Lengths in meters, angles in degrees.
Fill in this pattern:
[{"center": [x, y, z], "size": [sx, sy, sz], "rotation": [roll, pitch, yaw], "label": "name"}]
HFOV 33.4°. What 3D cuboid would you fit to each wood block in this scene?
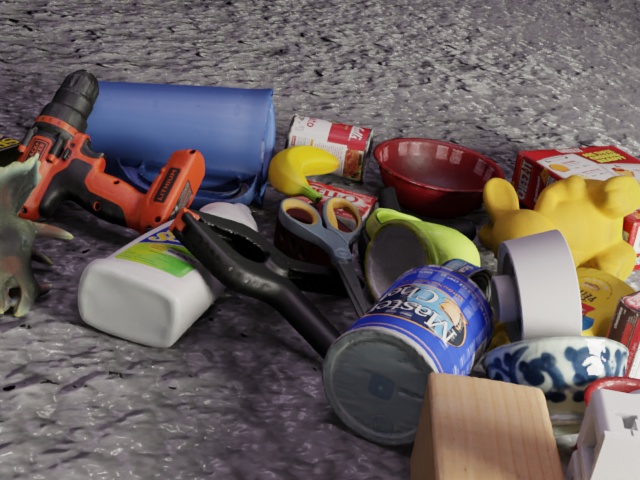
[{"center": [0.114, 0.188, 0.729], "size": [0.090, 0.091, 0.206], "rotation": [9, 26, -1], "label": "wood block"}]

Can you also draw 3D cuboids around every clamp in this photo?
[{"center": [-0.041, 0.031, 0.990], "size": [0.210, 0.036, 0.164], "rotation": [34, 22, -5], "label": "clamp"}, {"center": [0.101, 0.001, 1.165], "size": [0.120, 0.039, 0.171], "rotation": [15, 34, 13], "label": "clamp"}]

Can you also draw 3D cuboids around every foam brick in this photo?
[{"center": [-0.007, 0.001, 1.111], "size": [0.051, 0.053, 0.078], "rotation": [-6, 29, -29], "label": "foam brick"}]

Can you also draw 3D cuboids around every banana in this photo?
[{"center": [-0.021, -0.078, 1.208], "size": [0.069, 0.037, 0.197], "rotation": [34, 18, -3], "label": "banana"}]

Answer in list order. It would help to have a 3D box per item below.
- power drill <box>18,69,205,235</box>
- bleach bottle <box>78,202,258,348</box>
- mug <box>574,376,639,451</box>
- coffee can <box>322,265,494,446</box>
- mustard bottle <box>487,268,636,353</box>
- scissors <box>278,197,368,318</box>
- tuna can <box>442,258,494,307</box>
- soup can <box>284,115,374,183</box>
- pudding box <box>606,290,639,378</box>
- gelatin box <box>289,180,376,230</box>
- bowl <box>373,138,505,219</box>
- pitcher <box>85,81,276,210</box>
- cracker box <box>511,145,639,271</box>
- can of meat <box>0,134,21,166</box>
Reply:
[{"center": [-0.219, -0.081, 1.113], "size": [0.188, 0.057, 0.184], "rotation": [17, 70, 12], "label": "power drill"}, {"center": [-0.129, 0.015, 1.031], "size": [0.102, 0.068, 0.250], "rotation": [18, 25, 10], "label": "bleach bottle"}, {"center": [0.244, 0.170, 0.817], "size": [0.093, 0.081, 0.117], "rotation": [1, 27, -17], "label": "mug"}, {"center": [0.077, 0.093, 0.894], "size": [0.103, 0.103, 0.140], "rotation": [19, 28, 19], "label": "coffee can"}, {"center": [0.224, 0.080, 1.022], "size": [0.191, 0.058, 0.096], "rotation": [-17, 37, -41], "label": "mustard bottle"}, {"center": [0.002, 0.010, 1.023], "size": [0.096, 0.016, 0.201], "rotation": [12, 31, -4], "label": "scissors"}, {"center": [0.126, 0.061, 0.996], "size": [0.034, 0.086, 0.085], "rotation": [26, 30, 34], "label": "tuna can"}, {"center": [0.011, -0.115, 1.334], "size": [0.102, 0.068, 0.068], "rotation": [12, 26, 6], "label": "soup can"}, {"center": [0.311, 0.088, 0.997], "size": [0.113, 0.090, 0.039], "rotation": [-12, 35, -38], "label": "pudding box"}, {"center": [0.011, -0.036, 1.216], "size": [0.089, 0.030, 0.073], "rotation": [16, 27, 13], "label": "gelatin box"}, {"center": [0.140, -0.070, 1.300], "size": [0.162, 0.055, 0.162], "rotation": [7, 26, -4], "label": "bowl"}, {"center": [-0.174, -0.111, 1.211], "size": [0.243, 0.145, 0.149], "rotation": [6, 3, 0], "label": "pitcher"}, {"center": [0.361, -0.043, 1.302], "size": [0.163, 0.072, 0.214], "rotation": [-5, 29, -29], "label": "cracker box"}, {"center": [-0.371, -0.082, 1.156], "size": [0.084, 0.057, 0.101], "rotation": [19, 27, 25], "label": "can of meat"}]
